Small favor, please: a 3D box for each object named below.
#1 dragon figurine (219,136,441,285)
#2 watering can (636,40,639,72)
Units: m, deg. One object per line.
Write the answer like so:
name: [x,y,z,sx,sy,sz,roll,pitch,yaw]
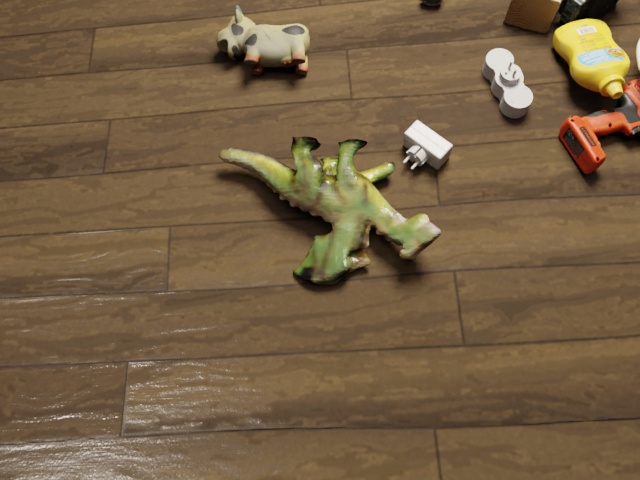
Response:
dragon figurine: [0.003,-0.045,0.897,0.410,0.121,0.245,3,78,16]
watering can: [0.686,-0.337,0.930,0.224,0.101,0.355,18,57,4]
